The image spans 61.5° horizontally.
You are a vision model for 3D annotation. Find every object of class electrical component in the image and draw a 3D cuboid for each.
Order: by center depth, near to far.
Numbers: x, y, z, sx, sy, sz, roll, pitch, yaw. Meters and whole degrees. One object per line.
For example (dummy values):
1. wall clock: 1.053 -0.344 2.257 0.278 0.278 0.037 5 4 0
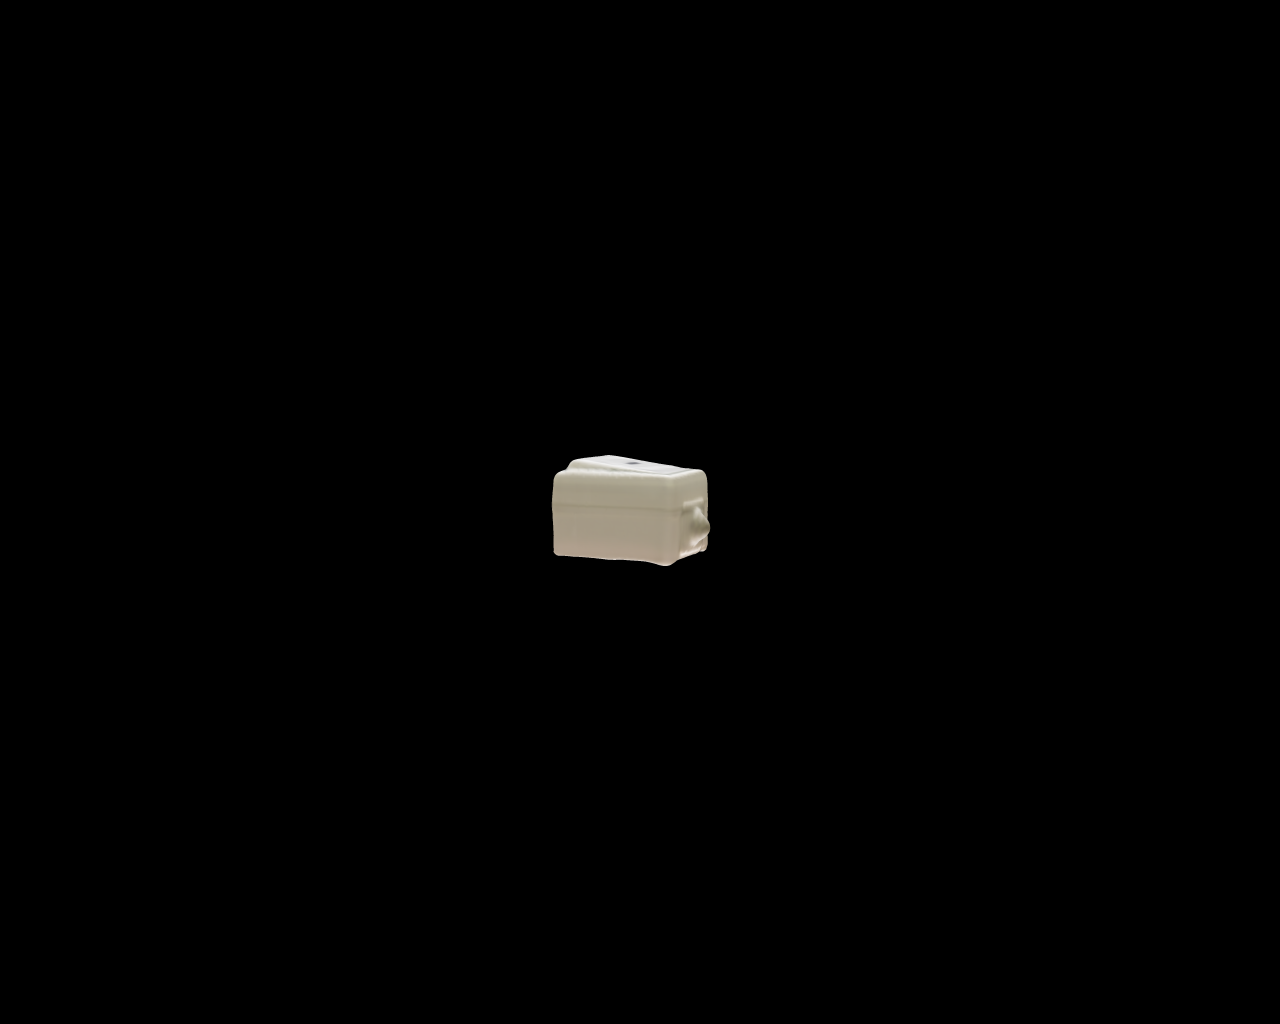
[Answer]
1. electrical component: 0.001 -0.003 0.650 0.096 0.061 0.062 3 8 26
